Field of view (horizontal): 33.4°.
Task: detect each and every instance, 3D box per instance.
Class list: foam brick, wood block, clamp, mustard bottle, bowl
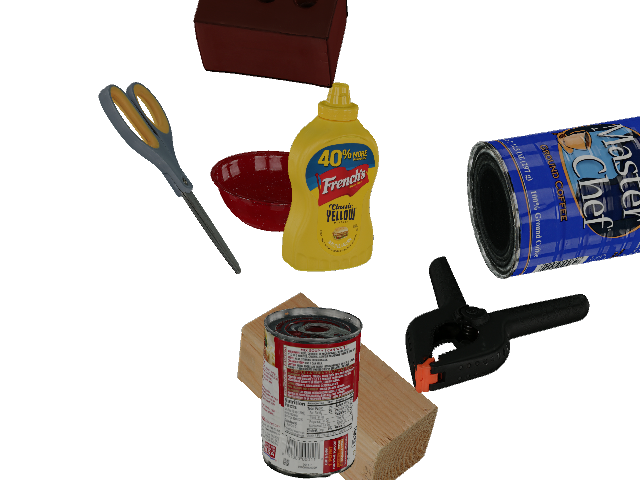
[{"bbox_3d":[-0.027,-0.126,0.604,0.078,0.053,0.051,9,-22,8],"label":"foam brick"},{"bbox_3d":[0.014,0.161,1.134,0.090,0.090,0.206,-29,54,-34],"label":"wood block"},{"bbox_3d":[0.133,0.076,0.993,0.165,0.036,0.209,19,32,34],"label":"clamp"},{"bbox_3d":[0.013,-0.066,1.097,0.096,0.192,0.058,-5,21,-24],"label":"mustard bottle"},{"bbox_3d":[-0.054,-0.054,1.288,0.162,0.055,0.162,4,26,-2],"label":"bowl"}]

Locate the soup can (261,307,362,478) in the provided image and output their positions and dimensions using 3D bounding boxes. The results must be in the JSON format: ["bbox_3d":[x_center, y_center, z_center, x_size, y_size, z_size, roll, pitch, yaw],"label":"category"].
[{"bbox_3d":[-0.006,0.105,0.742,0.068,0.102,0.068,2,14,-1],"label":"soup can"}]

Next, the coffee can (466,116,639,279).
[{"bbox_3d":[0.191,-0.034,0.788,0.140,0.103,0.103,-10,1,-8],"label":"coffee can"}]

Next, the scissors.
[{"bbox_3d":[-0.129,-0.066,0.972,0.016,0.201,0.096,-29,25,20],"label":"scissors"}]
